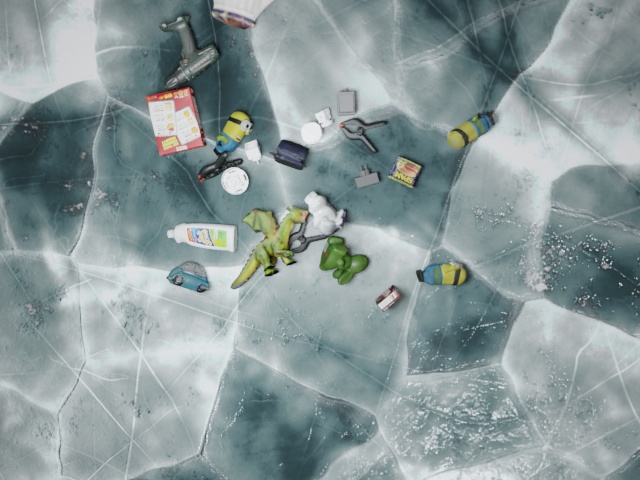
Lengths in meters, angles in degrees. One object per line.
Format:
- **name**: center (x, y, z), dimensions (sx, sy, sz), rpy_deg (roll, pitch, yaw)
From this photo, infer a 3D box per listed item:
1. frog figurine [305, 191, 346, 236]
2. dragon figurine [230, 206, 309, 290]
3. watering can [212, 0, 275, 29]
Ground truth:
- **frog figurine**: center (0.006, -0.094, 1.861), dimensions (0.159, 0.141, 0.120), rpy_deg (27, -42, -10)
- **dragon figurine**: center (-0.210, 0.004, 1.902), dimensions (0.407, 0.245, 0.122), rpy_deg (-26, -14, 19)
- **watering can**: center (-0.238, -0.845, 1.793), dimensions (0.347, 0.222, 0.105), rpy_deg (12, 11, -14)
